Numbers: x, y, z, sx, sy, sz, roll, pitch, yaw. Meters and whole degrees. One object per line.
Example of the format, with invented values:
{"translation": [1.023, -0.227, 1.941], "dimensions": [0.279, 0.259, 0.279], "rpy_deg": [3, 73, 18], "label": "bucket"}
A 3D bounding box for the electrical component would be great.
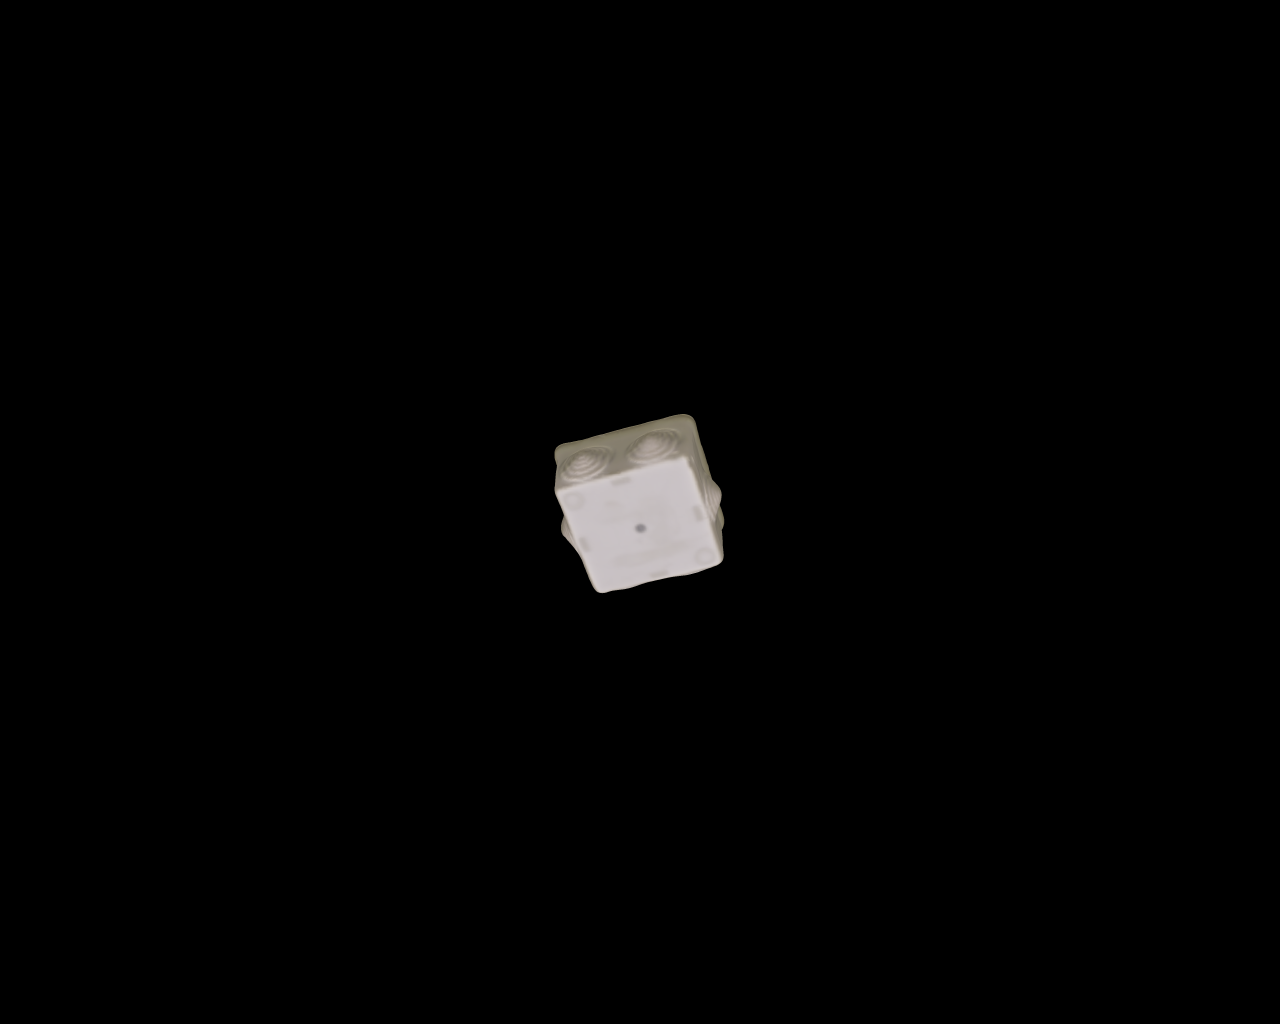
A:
{"translation": [0.001, -0.003, 0.650], "dimensions": [0.100, 0.099, 0.048], "rpy_deg": [-14, 32, 9], "label": "electrical component"}
